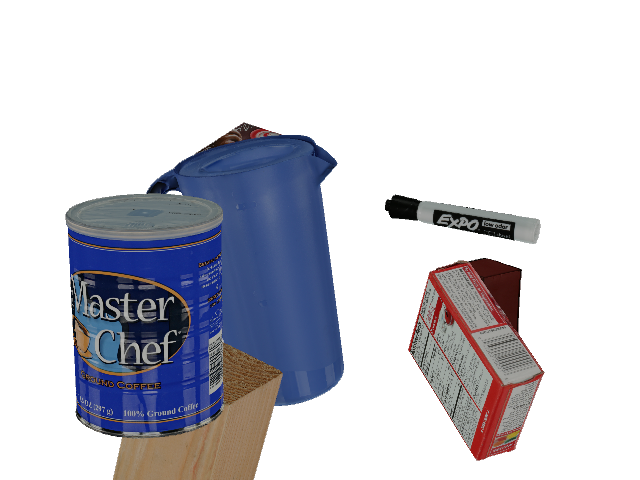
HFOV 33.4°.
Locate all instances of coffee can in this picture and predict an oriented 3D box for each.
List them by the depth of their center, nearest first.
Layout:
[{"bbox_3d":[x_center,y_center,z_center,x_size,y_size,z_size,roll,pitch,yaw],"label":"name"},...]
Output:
[{"bbox_3d":[-0.116,0.047,0.719,0.103,0.140,0.103,1,15,0],"label":"coffee can"}]

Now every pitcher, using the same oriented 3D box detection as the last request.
[{"bbox_3d":[-0.060,0.029,1.013,0.144,0.243,0.149,-21,21,-31],"label":"pitcher"}]

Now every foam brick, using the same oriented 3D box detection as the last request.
[{"bbox_3d":[0.160,0.062,1.048,0.051,0.078,0.053,-11,18,-34],"label":"foam brick"}]

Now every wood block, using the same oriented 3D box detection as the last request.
[{"bbox_3d":[-0.113,0.194,0.897,0.090,0.206,0.090,23,21,21],"label":"wood block"}]

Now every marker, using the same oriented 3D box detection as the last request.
[{"bbox_3d":[0.106,-0.017,0.815,0.121,0.020,0.020,11,5,24],"label":"marker"}]

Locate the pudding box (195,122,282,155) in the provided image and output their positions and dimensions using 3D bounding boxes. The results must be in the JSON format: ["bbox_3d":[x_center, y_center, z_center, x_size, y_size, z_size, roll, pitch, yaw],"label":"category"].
[{"bbox_3d":[-0.085,-0.098,1.296,0.090,0.039,0.113,19,36,23],"label":"pudding box"}]

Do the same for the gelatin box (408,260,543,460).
[{"bbox_3d":[0.087,0.068,0.610,0.030,0.073,0.089,-14,49,-19],"label":"gelatin box"}]
